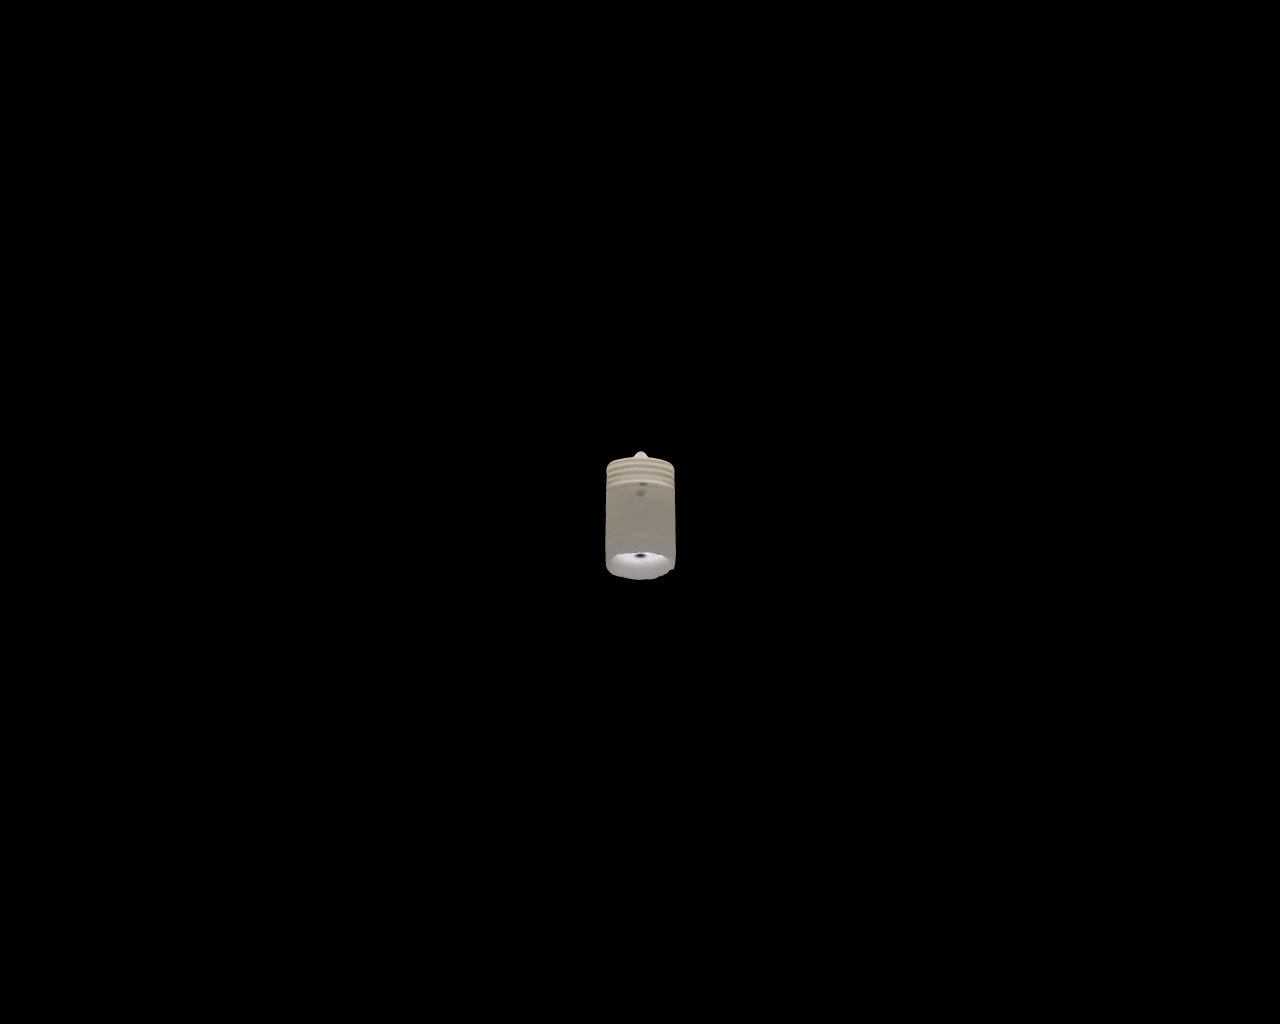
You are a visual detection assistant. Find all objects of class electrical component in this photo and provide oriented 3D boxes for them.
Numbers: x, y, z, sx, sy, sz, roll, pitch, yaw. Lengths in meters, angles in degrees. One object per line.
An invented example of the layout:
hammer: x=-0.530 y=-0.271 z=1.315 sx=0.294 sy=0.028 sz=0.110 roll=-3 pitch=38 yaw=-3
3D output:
electrical component: x=0.001 y=-0.003 z=0.650 sx=0.043 sy=0.081 sz=0.043 roll=0 pitch=-27 yaw=0
